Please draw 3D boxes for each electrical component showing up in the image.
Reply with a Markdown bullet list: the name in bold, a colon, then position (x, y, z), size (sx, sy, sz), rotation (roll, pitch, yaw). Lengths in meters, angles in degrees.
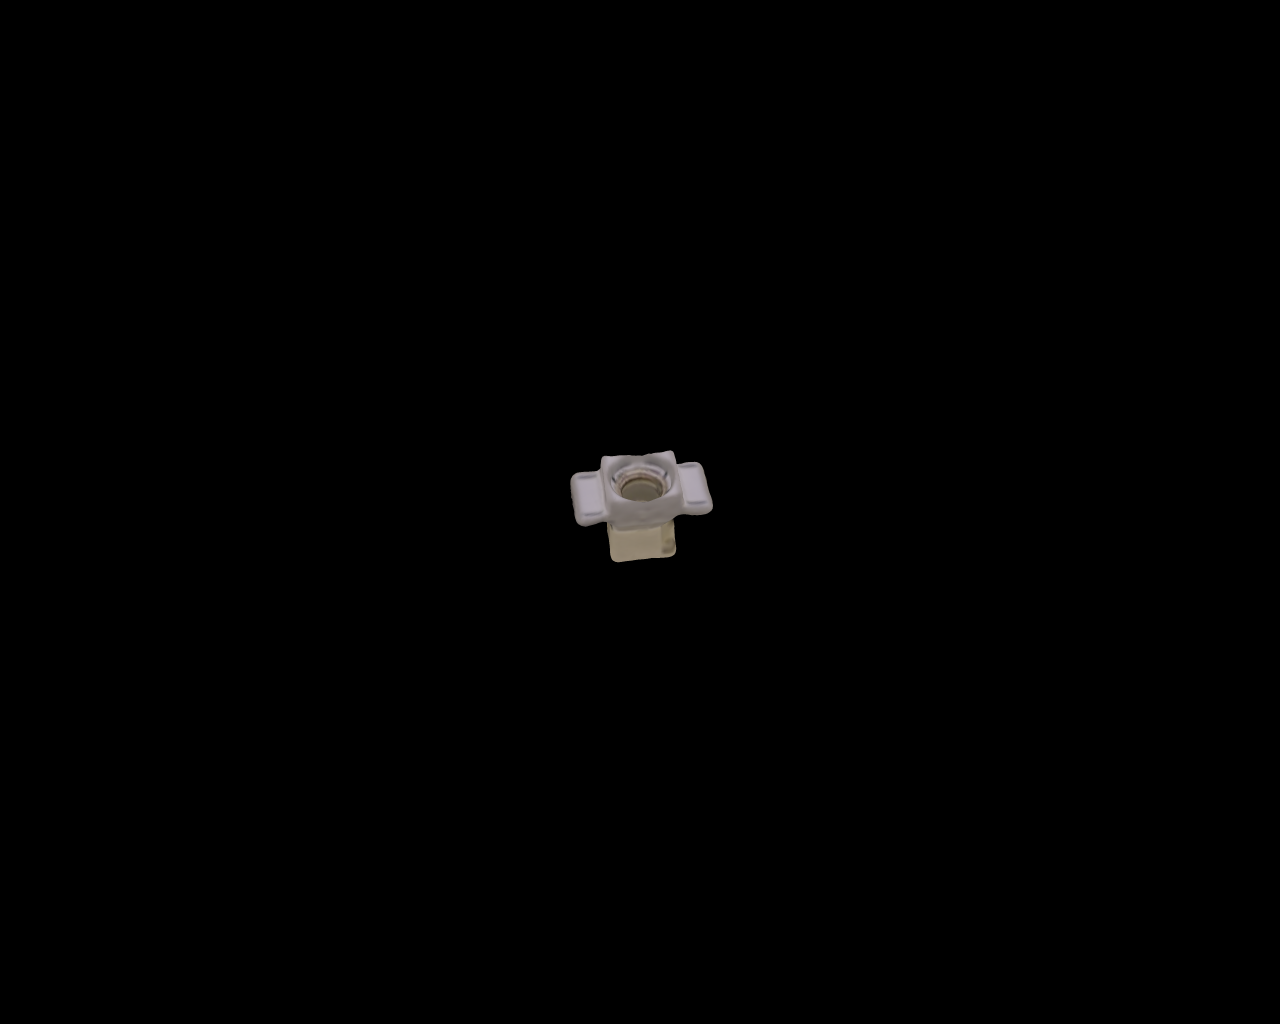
- **electrical component**: position (0.001, -0.003, 0.650), size (0.081, 0.042, 0.063), rotation (-4, -43, -4)
